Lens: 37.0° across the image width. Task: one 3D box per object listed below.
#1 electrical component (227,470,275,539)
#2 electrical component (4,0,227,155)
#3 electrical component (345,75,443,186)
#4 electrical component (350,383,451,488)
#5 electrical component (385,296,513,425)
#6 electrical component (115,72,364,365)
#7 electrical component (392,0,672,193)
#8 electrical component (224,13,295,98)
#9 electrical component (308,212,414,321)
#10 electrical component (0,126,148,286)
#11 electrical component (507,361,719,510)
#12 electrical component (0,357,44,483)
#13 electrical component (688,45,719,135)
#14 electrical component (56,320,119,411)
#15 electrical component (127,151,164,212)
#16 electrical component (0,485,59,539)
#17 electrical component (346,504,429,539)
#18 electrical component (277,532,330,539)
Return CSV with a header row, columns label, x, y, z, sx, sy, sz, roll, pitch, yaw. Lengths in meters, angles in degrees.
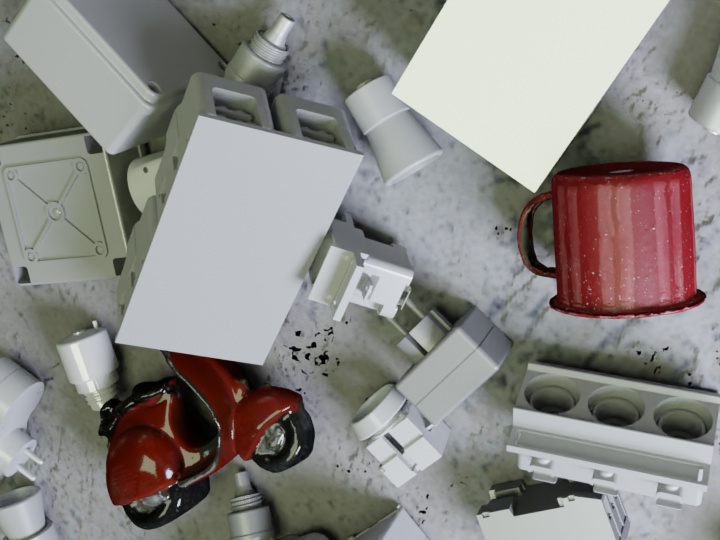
label,x,y,z,sx,sy,sz,roll,pitch,yaw
electrical component,-0.087,0.187,0.833,0.035,0.035,0.061,-16,80,25
electrical component,-0.158,-0.142,0.716,0.108,0.109,0.056,47,119,2
electrical component,0.019,-0.093,0.701,0.044,0.044,0.065,-31,88,26
electrical component,0.027,0.114,0.760,0.055,0.048,0.066,46,117,-6
electrical component,0.051,0.051,0.729,0.077,0.047,0.065,45,116,3
electrical component,-0.086,-0.030,0.711,0.105,0.060,0.186,11,127,-23
electrical component,0.117,-0.155,0.632,0.105,0.060,0.186,36,116,7
electrical component,-0.064,-0.144,0.720,0.035,0.035,0.061,39,113,6
electrical component,0.000,0.000,0.719,0.064,0.081,0.042,17,115,-15
electrical component,-0.208,-0.049,0.793,0.109,0.056,0.108,-4,105,22
electrical component,0.164,0.107,0.693,0.121,0.078,0.063,9,131,18
electrical component,-0.294,0.145,0.889,0.074,0.052,0.138,34,115,8
electrical component,0.218,-0.109,0.619,0.044,0.044,0.065,27,119,11
electrical component,-0.208,0.080,0.842,0.040,0.040,0.078,-13,101,24
electrical component,-0.113,-0.051,0.763,0.077,0.043,0.079,-13,111,21
electrical component,-0.284,0.217,0.912,0.045,0.045,0.055,-11,102,24
electrical component,0.013,0.226,0.771,0.062,0.096,0.061,-39,90,26
electrical component,-0.059,0.243,0.825,0.095,0.059,0.053,-27,95,26
